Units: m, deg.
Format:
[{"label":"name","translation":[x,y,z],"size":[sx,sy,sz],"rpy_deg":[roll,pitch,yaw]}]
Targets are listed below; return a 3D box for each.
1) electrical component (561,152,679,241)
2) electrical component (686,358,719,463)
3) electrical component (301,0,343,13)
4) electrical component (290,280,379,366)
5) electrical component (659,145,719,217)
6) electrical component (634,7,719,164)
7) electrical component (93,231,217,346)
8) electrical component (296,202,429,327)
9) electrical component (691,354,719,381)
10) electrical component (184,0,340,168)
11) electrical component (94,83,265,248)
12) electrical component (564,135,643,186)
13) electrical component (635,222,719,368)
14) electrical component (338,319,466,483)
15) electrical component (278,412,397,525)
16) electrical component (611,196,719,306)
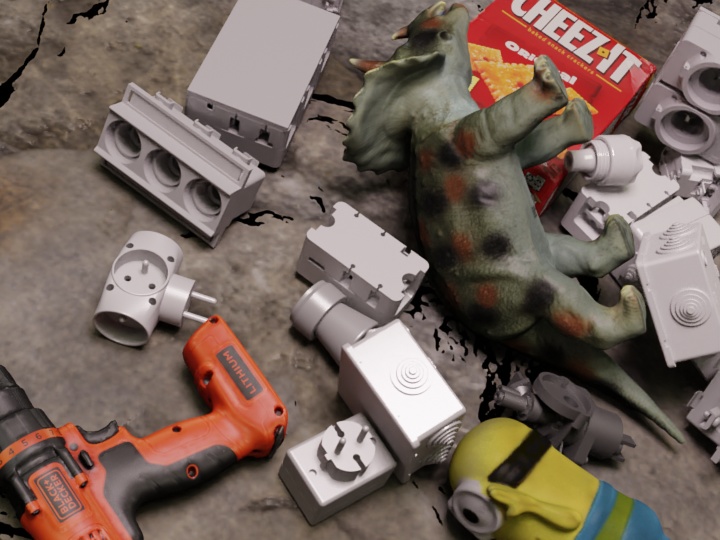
[{"label":"electrical component","translation":[0.229,-0.055,0.955],"size":[0.089,0.055,0.050],"rpy_deg":[-31,69,-31]},{"label":"electrical component","translation":[0.312,0.086,0.832],"size":[0.079,0.121,0.063],"rpy_deg":[-9,43,-47]},{"label":"electrical component","translation":[-0.045,-0.281,0.992],"size":[0.079,0.121,0.063],"rpy_deg":[10,57,-9]},{"label":"electrical component","translation":[-0.020,0.041,0.825],"size":[0.055,0.045,0.045],"rpy_deg":[40,55,13]},{"label":"electrical component","translation":[0.320,-0.093,1.016],"size":[0.064,0.042,0.081],"rpy_deg":[7,54,-10]},{"label":"electrical component","translation":[0.354,-0.136,0.962],"size":[0.186,0.105,0.060],"rpy_deg":[30,54,6]},{"label":"electrical component","translation":[-0.148,0.019,0.803],"size":[0.079,0.044,0.077],"rpy_deg":[19,53,-3]},{"label":"electrical component","translation":[0.000,0.000,0.851],"size":[0.089,0.055,0.050],"rpy_deg":[36,54,10]},{"label":"electrical component","translation":[0.303,0.044,0.901],"size":[0.077,0.043,0.079],"rpy_deg":[-34,35,9]},{"label":"electrical component","translation":[-0.086,-0.169,0.940],"size":[0.089,0.061,0.150],"rpy_deg":[21,53,-1]},{"label":"electrical component","translation":[-0.143,-0.087,0.865],"size":[0.121,0.078,0.063],"rpy_deg":[36,32,10]},{"label":"electrical component","translation":[0.204,-0.093,0.909],"size":[0.062,0.043,0.043],"rpy_deg":[-3,57,-18]},{"label":"electrical component","translation":[0.253,0.016,0.836],"size":[0.099,0.048,0.100],"rpy_deg":[70,23,-11]},{"label":"electrical component","translation":[0.029,0.093,0.770],"size":[0.048,0.099,0.099],"rpy_deg":[-30,68,-17]},{"label":"electrical component","translation":[-0.012,0.130,0.745],"size":[0.066,0.076,0.047],"rpy_deg":[-24,65,-28]},{"label":"electrical component","translation":[0.259,-0.016,0.933],"size":[0.096,0.061,0.061],"rpy_deg":[-22,65,-28]}]
